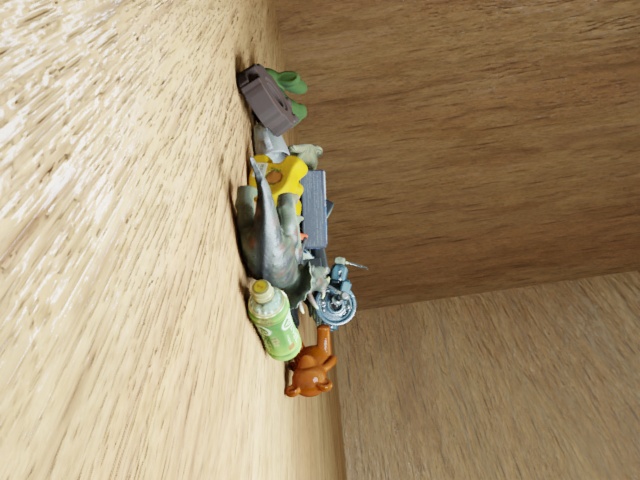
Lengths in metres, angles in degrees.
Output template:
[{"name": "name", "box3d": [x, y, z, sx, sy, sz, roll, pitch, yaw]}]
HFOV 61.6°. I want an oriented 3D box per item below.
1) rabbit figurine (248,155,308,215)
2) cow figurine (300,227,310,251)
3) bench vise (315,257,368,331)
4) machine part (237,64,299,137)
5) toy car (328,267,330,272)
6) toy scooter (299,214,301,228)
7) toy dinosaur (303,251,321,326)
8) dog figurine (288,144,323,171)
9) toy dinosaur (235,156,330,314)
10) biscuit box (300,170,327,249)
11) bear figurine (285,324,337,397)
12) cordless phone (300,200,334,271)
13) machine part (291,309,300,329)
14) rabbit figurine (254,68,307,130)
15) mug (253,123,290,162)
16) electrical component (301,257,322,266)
[{"name": "rabbit figurine", "box3d": [-0.080, -0.084, 1.165, 0.173, 0.122, 0.162, 66, 23, -65]}, {"name": "cow figurine", "box3d": [-0.060, 0.050, 1.462, 0.068, 0.098, 0.167, -96, 173, -72]}, {"name": "bench vise", "box3d": [0.056, 0.146, 1.525, 0.240, 0.129, 0.223, 122, -9, -76]}, {"name": "machine part", "box3d": [-0.118, -0.321, 1.229, 0.179, 0.056, 0.179, 52, 17, -24]}, {"name": "toy car", "box3d": [-0.014, 0.122, 1.799, 0.109, 0.103, 0.161, -74, -179, -59]}, {"name": "toy scooter", "box3d": [-0.093, -0.040, 1.316, 0.183, 0.075, 0.135, 64, 34, -61]}, {"name": "toy dinosaur", "box3d": [-0.044, 0.122, 1.636, 0.199, 0.105, 0.470, -83, 157, -52]}, {"name": "dog figurine", "box3d": [-0.060, -0.151, 1.450, 0.121, 0.172, 0.190, -4, 78, -76]}, {"name": "toy dinosaur", "box3d": [-0.083, 0.024, 0.971, 0.404, 0.131, 0.192, 58, 22, -68]}, {"name": "biscuit box", "box3d": [-0.015, -0.078, 1.385, 0.059, 0.063, 0.202, -37, 126, -82]}, {"name": "bear figurine", "box3d": [-0.028, 0.285, 1.261, 0.196, 0.120, 0.131, -20, 98, -82]}, {"name": "cordless phone", "box3d": [-0.002, -0.005, 1.476, 0.146, 0.089, 0.184, -48, -129, 51]}, {"name": "machine part", "box3d": [-0.076, 0.179, 1.386, 0.138, 0.039, 0.084, 81, 7, -54]}, {"name": "rabbit figurine", "box3d": [-0.116, -0.381, 1.405, 0.170, 0.159, 0.121, 66, 11, 8]}, {"name": "mug", "box3d": [-0.127, -0.235, 1.285, 0.109, 0.081, 0.107, 59, 10, -64]}, {"name": "electrical component", "box3d": [-0.058, 0.054, 1.290, 0.047, 0.119, 0.075, 79, 6, -48]}]
